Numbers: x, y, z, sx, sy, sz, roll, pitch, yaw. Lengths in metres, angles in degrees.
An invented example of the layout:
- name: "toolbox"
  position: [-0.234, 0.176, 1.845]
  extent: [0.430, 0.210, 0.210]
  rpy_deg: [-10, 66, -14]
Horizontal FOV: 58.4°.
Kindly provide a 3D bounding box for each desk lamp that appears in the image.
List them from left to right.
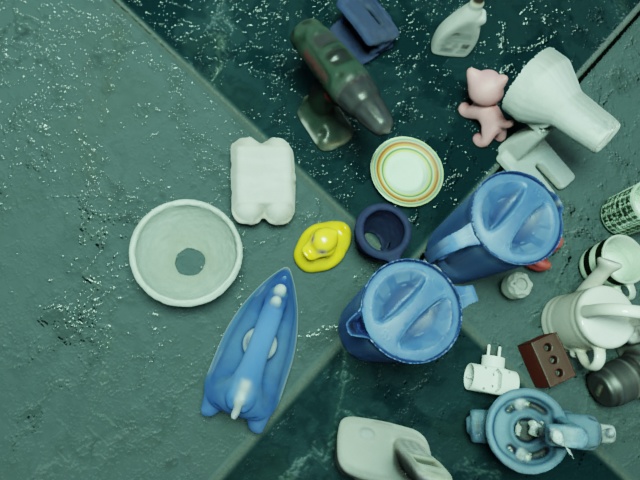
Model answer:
- name: "desk lamp"
  position: [0.388, -0.190, 0.966]
  extent: [0.118, 0.213, 0.203]
  rpy_deg: [-39, 84, -16]

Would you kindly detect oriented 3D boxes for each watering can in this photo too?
- name: "watering can"
  position: [0.443, 0.115, 0.908]
  extent: [0.101, 0.194, 0.173]
  rpy_deg: [-9, 77, -11]

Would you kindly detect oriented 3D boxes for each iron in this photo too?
- name: "iron"
  position: [-0.087, 0.146, 0.843]
  extent: [0.118, 0.141, 0.258]
  rpy_deg: [19, 74, -4]

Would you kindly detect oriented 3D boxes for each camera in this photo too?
- name: "camera"
  position: [0.514, 0.208, 0.945]
  extent: [0.137, 0.100, 0.143]
  rpy_deg: [-18, 79, -13]

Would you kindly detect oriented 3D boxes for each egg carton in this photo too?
- name: "egg carton"
  position: [-0.093, -0.097, 0.940]
  extent: [0.107, 0.069, 0.150]
  rpy_deg: [-2, 76, -9]

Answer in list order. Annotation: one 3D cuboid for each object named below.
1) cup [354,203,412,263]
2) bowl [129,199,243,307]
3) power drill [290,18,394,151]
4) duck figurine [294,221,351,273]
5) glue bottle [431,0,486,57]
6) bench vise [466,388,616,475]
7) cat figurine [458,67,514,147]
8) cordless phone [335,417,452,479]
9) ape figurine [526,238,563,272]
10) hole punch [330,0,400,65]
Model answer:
- name: "cup"
  position: [0.099, 0.008, 0.932]
  extent: [0.092, 0.095, 0.118]
  rpy_deg: [-19, 80, -13]
- name: "bowl"
  position: [-0.205, 0.026, 0.889]
  extent: [0.167, 0.074, 0.167]
  rpy_deg: [2, 76, -8]
- name: "power drill"
  position: [0.027, -0.228, 0.920]
  extent: [0.076, 0.208, 0.229]
  rpy_deg: [-31, 83, -15]
- name: "duck figurine"
  position: [0.008, 0.003, 0.923]
  extent: [0.105, 0.086, 0.077]
  rpy_deg: [-35, 84, -15]
- name: "glue bottle"
  position: [0.258, -0.387, 1.016]
  extent: [0.078, 0.173, 0.037]
  rpy_deg: [4, 75, -8]
- name: "bench vise"
  position: [0.345, 0.270, 0.840]
  extent: [0.207, 0.219, 0.121]
  rpy_deg: [-13, 78, -12]
- name: "cat figurine"
  position: [0.301, -0.244, 1.015]
  extent: [0.067, 0.117, 0.128]
  rpy_deg: [-25, 81, -14]
- name: "cordless phone"
  position: [0.101, 0.309, 0.809]
  extent: [0.147, 0.185, 0.094]
  rpy_deg: [11, 74, -6]
- name: "ape figurine"
  position: [0.379, 0.009, 0.978]
  extent: [0.076, 0.092, 0.078]
  rpy_deg: [26, 74, -2]
- name: "hole punch"
  position: [0.083, -0.390, 1.031]
  extent: [0.101, 0.091, 0.108]
  rpy_deg: [-36, 84, -15]
